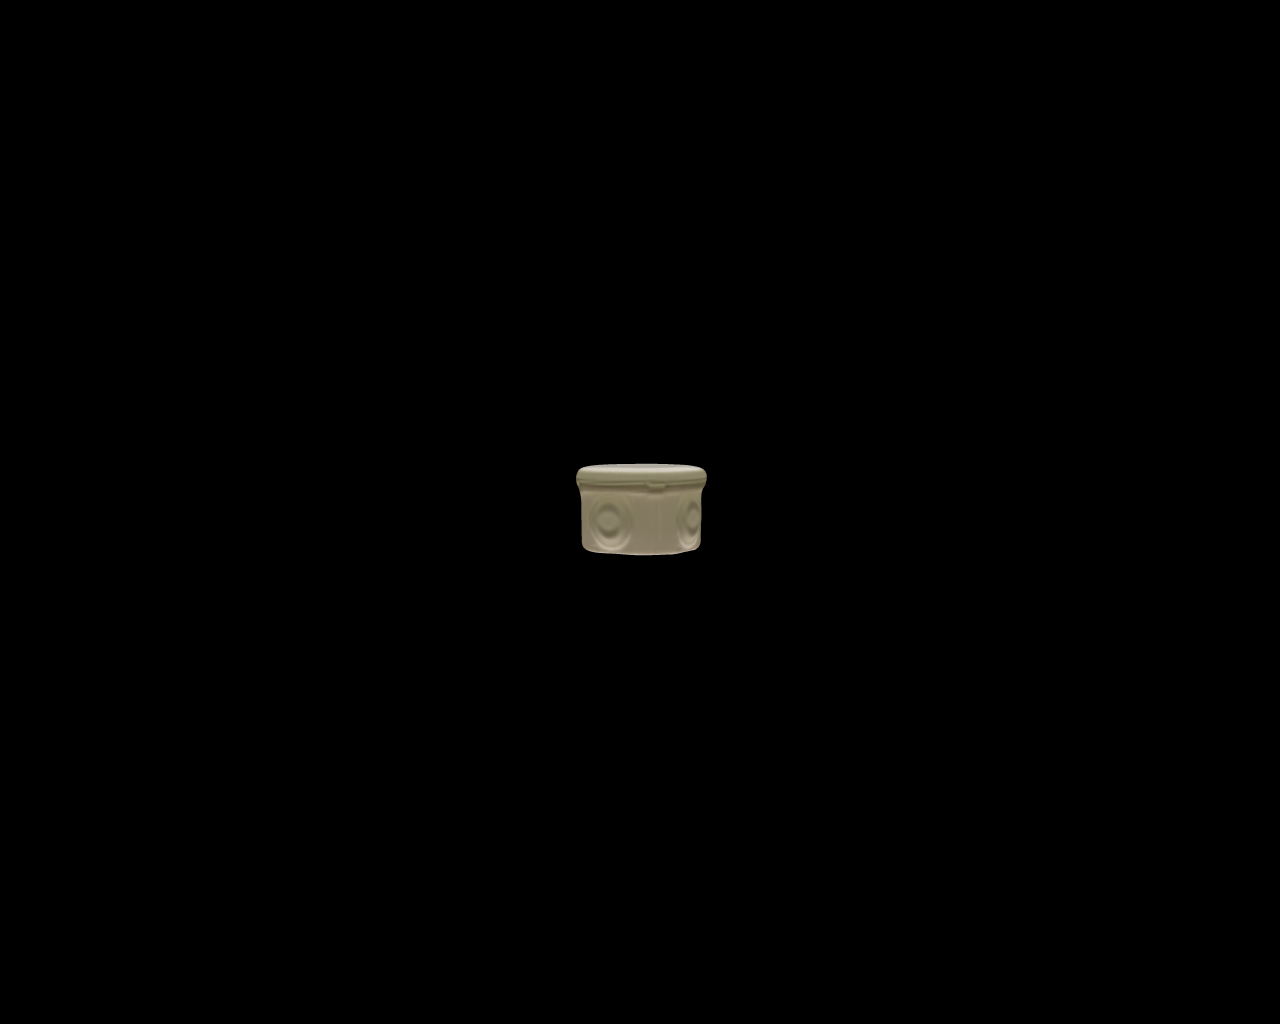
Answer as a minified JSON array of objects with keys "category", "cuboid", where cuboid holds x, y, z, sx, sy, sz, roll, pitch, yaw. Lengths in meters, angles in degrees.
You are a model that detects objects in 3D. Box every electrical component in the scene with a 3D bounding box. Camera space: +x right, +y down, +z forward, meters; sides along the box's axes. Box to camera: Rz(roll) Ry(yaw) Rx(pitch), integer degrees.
[{"category":"electrical component","cuboid":[0.001,-0.003,0.650,0.080,0.051,0.080,0,5,0]}]
